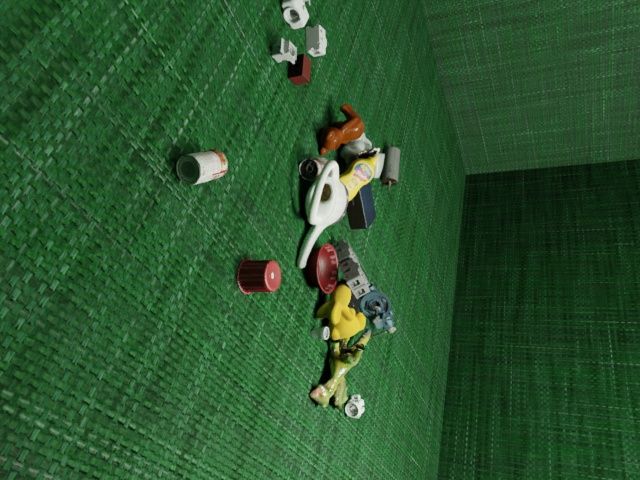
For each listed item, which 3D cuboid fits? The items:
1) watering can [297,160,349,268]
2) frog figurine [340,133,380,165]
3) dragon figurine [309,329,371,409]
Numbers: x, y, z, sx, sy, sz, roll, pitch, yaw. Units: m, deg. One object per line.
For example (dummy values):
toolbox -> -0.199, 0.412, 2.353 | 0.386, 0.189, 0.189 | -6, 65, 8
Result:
watering can -> 0.005, -0.083, 1.652 | 0.224, 0.104, 0.347 | 3, 103, -72
frog figurine -> 0.131, -0.349, 1.948 | 0.138, 0.162, 0.120 | -30, 146, -19
dragon figurine -> 0.082, 0.455, 1.774 | 0.411, 0.123, 0.241 | -3, 107, -62
